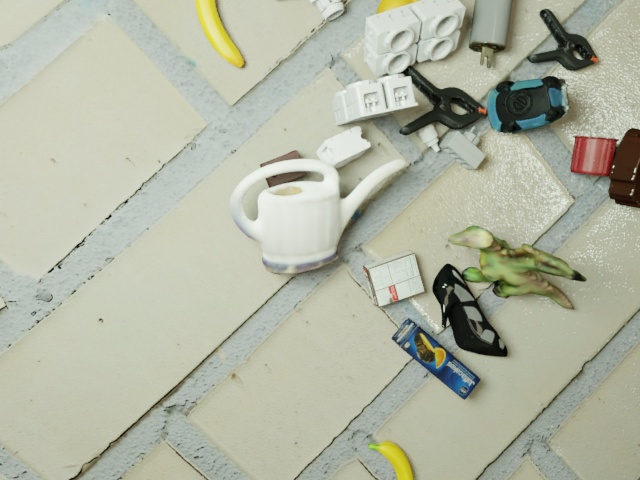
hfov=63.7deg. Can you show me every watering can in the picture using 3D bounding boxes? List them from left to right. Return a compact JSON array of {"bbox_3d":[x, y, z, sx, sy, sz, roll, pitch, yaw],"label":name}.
[{"bbox_3d":[0.003,-0.050,0.990,0.348,0.106,0.220,-7,116,-15],"label":"watering can"}]

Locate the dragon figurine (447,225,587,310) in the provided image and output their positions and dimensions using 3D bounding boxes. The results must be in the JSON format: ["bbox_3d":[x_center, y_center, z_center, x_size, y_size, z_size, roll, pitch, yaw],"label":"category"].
[{"bbox_3d":[0.428,0.067,1.049,0.409,0.243,0.122,24,87,-11],"label":"dragon figurine"}]
